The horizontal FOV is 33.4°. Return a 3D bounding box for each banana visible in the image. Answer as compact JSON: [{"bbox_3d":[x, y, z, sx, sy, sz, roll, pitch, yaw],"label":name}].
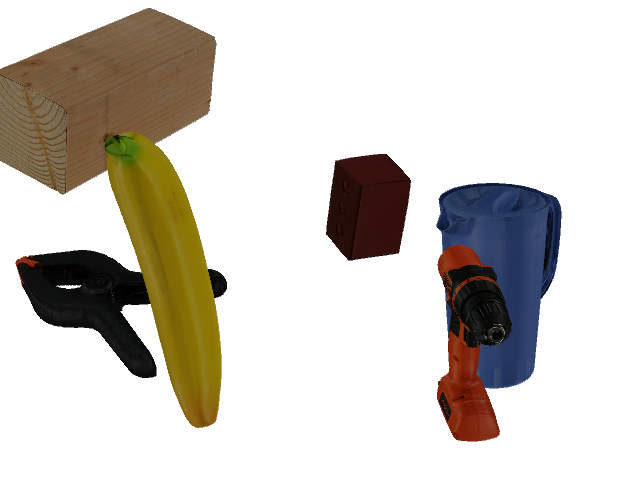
[{"bbox_3d":[-0.089,0.015,0.608,0.037,0.198,0.069,-5,33,14],"label":"banana"}]

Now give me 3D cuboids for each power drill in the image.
[{"bbox_3d":[0.165,0.118,1.146,0.057,0.188,0.184,-2,23,-4],"label":"power drill"}]

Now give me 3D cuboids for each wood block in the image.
[{"bbox_3d":[-0.198,-0.137,1.003,0.090,0.091,0.205,27,39,22],"label":"wood block"}]

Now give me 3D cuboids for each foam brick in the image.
[{"bbox_3d":[0.042,-0.030,0.947,0.051,0.078,0.053,-7,32,-23],"label":"foam brick"}]

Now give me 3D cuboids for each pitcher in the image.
[{"bbox_3d":[0.225,0.054,1.339,0.149,0.243,0.145,1,21,11],"label":"pitcher"}]

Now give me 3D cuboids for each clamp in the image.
[{"bbox_3d":[-0.163,0.041,0.858,0.172,0.039,0.120,24,38,25],"label":"clamp"}]
